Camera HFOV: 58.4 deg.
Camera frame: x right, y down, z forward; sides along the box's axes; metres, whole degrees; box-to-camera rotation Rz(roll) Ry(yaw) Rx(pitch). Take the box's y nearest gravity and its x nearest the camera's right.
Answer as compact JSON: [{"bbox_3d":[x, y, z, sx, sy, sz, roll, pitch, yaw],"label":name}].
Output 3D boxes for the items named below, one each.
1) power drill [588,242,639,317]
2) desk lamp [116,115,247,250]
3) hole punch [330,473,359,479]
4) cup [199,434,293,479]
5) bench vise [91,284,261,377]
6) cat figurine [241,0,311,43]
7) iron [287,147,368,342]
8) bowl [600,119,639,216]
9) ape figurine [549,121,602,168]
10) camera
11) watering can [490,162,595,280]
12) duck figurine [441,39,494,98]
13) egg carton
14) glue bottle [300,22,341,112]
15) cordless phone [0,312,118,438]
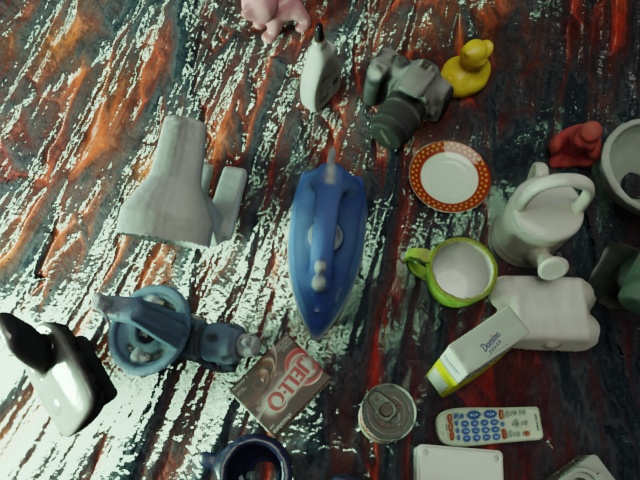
[{"bbox_3d":[0.452,0.013,0.769,0.075,0.208,0.230,31,72,12],"label":"power drill"},{"bbox_3d":[-0.186,-0.062,0.799,0.118,0.213,0.203,8,69,4],"label":"desk lamp"},{"bbox_3d":[0.047,0.350,0.701,0.108,0.091,0.101,20,70,8],"label":"hole punch"},{"bbox_3d":[-0.091,0.292,0.723,0.117,0.095,0.092,13,69,6],"label":"cup"},{"bbox_3d":[-0.185,0.104,0.730,0.207,0.220,0.121,-8,68,-3],"label":"bench vise"},{"bbox_3d":[-0.082,-0.406,0.986,0.128,0.118,0.067,-26,70,-9],"label":"cat figurine"},{"bbox_3d":[0.007,0.003,0.811,0.118,0.141,0.258,4,68,2],"label":"iron"},{"bbox_3d":[0.506,-0.100,0.885,0.167,0.075,0.167,0,68,0],"label":"bowl"},{"bbox_3d":[0.409,-0.154,0.898,0.077,0.092,0.076,38,73,14],"label":"ape figurine"},{"bbox_3d":[0.126,-0.227,0.923,0.143,0.101,0.137,31,72,12],"label":"camera"},{"bbox_3d":[0.314,-0.031,0.795,0.101,0.194,0.172,-17,69,-6],"label":"watering can"},{"bbox_3d":[0.248,-0.294,0.958,0.105,0.086,0.077,-36,72,-13],"label":"duck figurine"},{"bbox_3d":[0.314,0.104,0.809,0.150,0.069,0.107,1,68,1],"label":"egg carton"},{"bbox_3d":[0.001,-0.280,0.906,0.037,0.173,0.078,38,73,14],"label":"glue bottle"},{"bbox_3d":[-0.346,0.167,0.725,0.094,0.185,0.147,-38,73,-13],"label":"cordless phone"}]
